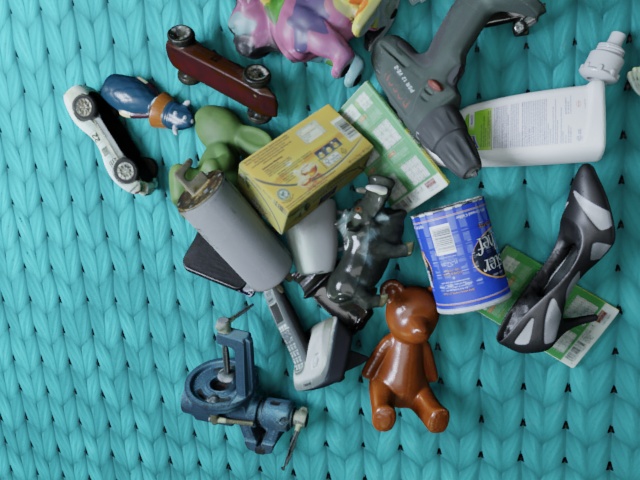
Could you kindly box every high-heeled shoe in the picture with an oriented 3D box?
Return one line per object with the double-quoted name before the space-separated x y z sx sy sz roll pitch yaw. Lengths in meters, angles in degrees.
"high-heeled shoe" 0.299 0.029 0.712 0.145 0.086 0.248 -8 101 -3

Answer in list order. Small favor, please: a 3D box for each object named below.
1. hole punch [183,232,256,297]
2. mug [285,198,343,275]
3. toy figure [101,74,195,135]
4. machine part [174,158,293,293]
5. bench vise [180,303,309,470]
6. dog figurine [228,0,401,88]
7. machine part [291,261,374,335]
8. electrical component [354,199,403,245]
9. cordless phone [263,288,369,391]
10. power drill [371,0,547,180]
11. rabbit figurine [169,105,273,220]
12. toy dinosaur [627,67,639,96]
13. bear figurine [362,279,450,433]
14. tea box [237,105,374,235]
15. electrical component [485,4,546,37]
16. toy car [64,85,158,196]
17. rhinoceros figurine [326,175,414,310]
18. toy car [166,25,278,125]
"hole punch" -0.139 0.022 0.853 0.142 0.092 0.116 21 74 13
"mug" -0.002 -0.002 0.800 0.081 0.109 0.107 -16 77 59
"toy figure" -0.262 -0.211 0.839 0.154 0.058 0.064 25 113 3
"machine part" -0.111 -0.009 0.728 0.079 0.079 0.243 -25 127 18
"bench vise" -0.126 0.232 0.864 0.224 0.129 0.240 12 119 23
"dog figurine" -0.024 -0.314 0.730 0.219 0.108 0.191 33 109 8
"machine part" 0.024 0.084 0.841 0.084 0.039 0.139 -42 88 14
"electrical component" 0.087 -0.022 0.809 0.063 0.021 0.094 -20 96 18
"cordless phone" -0.022 0.132 0.822 0.184 0.089 0.146 61 151 8
"power drill" 0.178 -0.218 0.667 0.232 0.086 0.207 54 125 30
"rabbit figurine" -0.142 -0.124 0.794 0.159 0.121 0.170 -2 76 3
"toy dinosaur" 0.438 -0.300 0.608 0.192 0.131 0.404 -25 108 -1
"bear figurine" 0.135 0.163 0.787 0.120 0.132 0.195 8 110 -11
"tea box" -0.020 -0.099 0.739 0.169 0.068 0.098 -38 77 -24
"electrical component" 0.246 -0.313 0.690 0.078 0.045 0.102 -2 101 13
"toy car" -0.330 -0.157 0.859 0.056 0.073 0.201 -31 93 15
"rhinoceros figurine" 0.067 0.004 0.756 0.112 0.073 0.190 19 91 -10
"toy car" -0.138 -0.240 0.776 0.202 0.053 0.089 30 151 16
